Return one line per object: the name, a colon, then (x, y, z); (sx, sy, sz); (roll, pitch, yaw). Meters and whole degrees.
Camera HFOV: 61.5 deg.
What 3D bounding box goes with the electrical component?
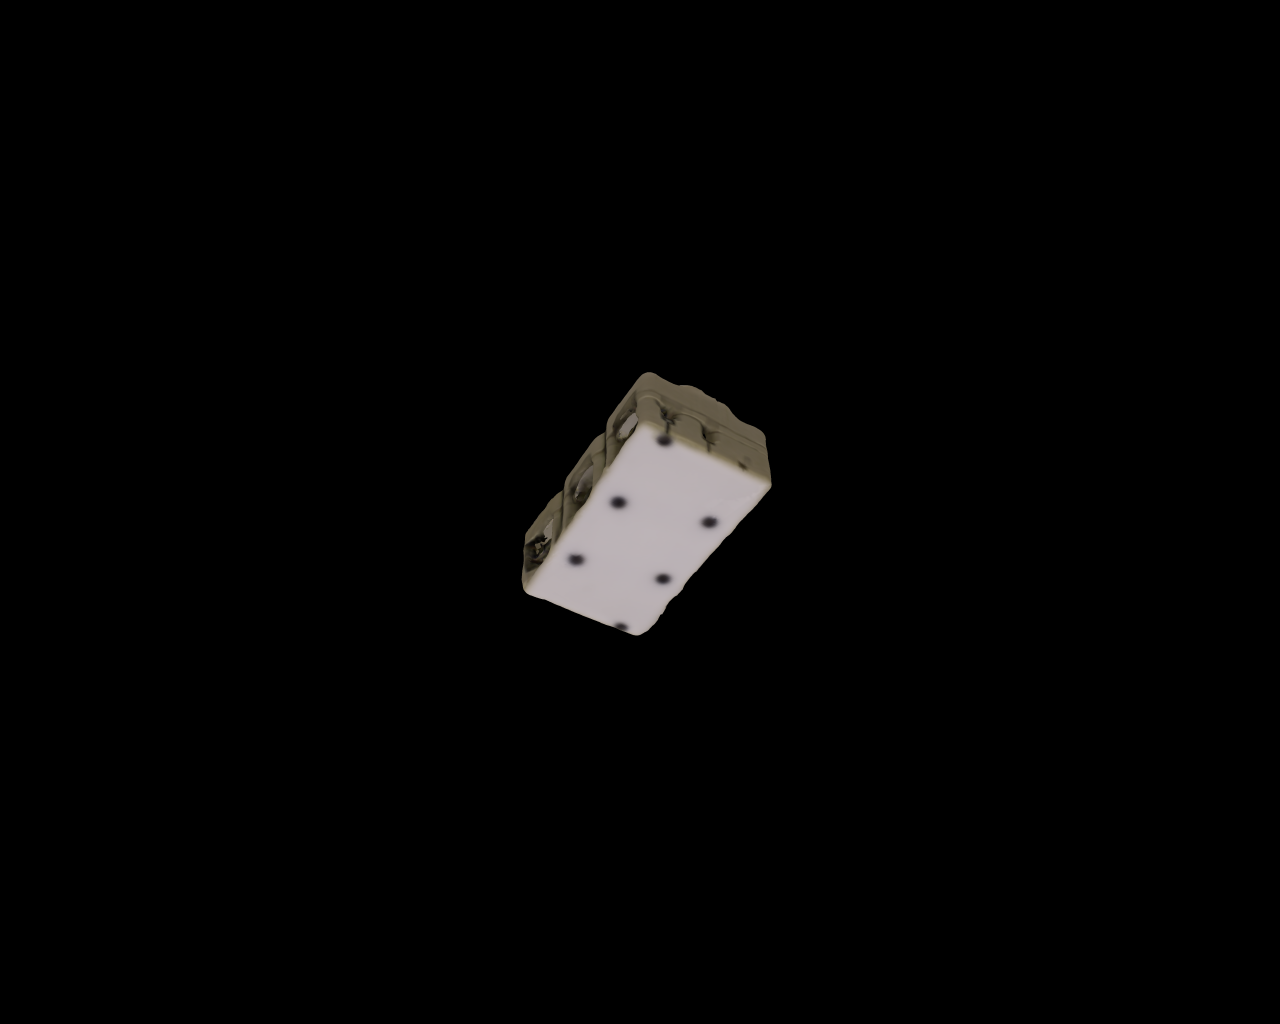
electrical component: (0.001, -0.003, 0.650); (0.089, 0.062, 0.150); (25, -54, -20)
